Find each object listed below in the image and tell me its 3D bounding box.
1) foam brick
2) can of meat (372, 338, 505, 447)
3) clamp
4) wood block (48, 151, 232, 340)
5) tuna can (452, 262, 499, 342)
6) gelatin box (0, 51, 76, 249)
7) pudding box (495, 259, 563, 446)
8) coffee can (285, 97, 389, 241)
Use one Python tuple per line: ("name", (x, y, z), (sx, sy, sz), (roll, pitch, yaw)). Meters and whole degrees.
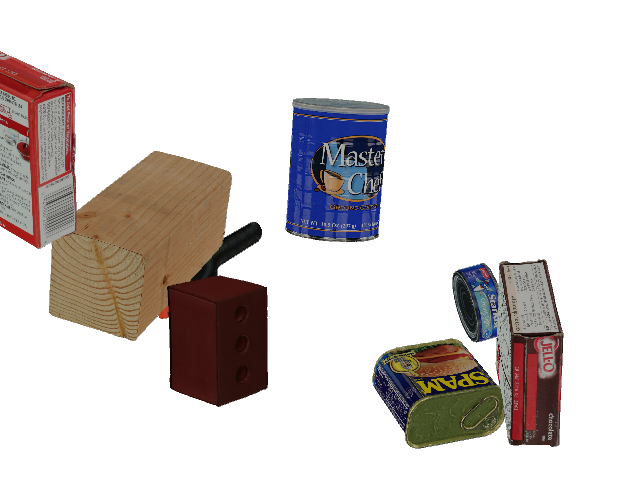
("foam brick", (-0.072, 0.069, 0.758), (0.051, 0.078, 0.052), (11, 17, 41))
("can of meat", (0.109, 0.139, 0.990), (0.102, 0.057, 0.084), (-6, 31, -21))
("clamp", (-0.140, 0.026, 1.246), (0.120, 0.039, 0.171), (-6, 38, 18))
("wood block", (-0.166, -0.002, 1.019), (0.090, 0.091, 0.205), (16, 28, 11))
("tuna can", (0.178, 0.070, 1.202), (0.033, 0.086, 0.086), (-14, 2, -7))
("gelatin box", (-0.162, -0.051, 0.558), (0.073, 0.089, 0.030), (26, 36, 28))
("pudding box", (0.147, 0.077, 0.754), (0.039, 0.090, 0.113), (-1, 25, 4))
("coffee can", (0.017, -0.077, 1.140), (0.103, 0.140, 0.103), (4, 12, -1))
